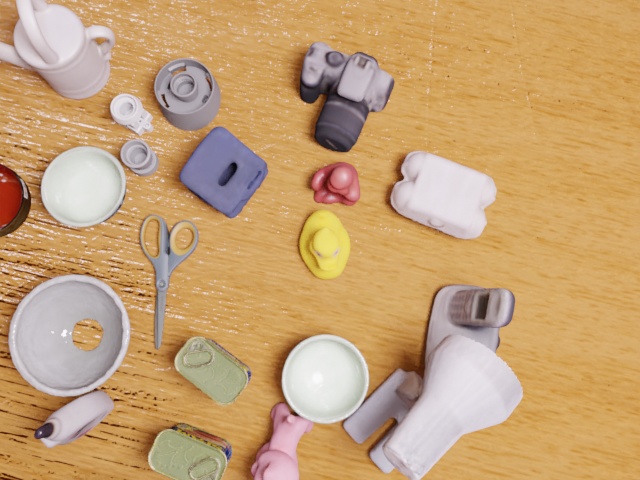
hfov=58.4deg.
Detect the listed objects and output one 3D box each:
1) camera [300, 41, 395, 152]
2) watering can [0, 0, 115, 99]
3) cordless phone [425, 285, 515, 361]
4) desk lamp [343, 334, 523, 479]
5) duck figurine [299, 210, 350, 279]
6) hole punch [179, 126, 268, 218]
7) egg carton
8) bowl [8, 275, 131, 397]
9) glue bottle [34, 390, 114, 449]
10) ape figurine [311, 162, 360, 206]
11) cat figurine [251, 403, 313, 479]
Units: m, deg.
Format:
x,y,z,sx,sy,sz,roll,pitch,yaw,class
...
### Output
x,y,z,sx,sy,sz,roll,pitch,yaw,class
0.028,-0.215,0.873,0.143,0.101,0.137,22,81,2,camera
-0.392,-0.284,0.827,0.173,0.194,0.101,-33,83,-6,watering can
0.209,0.131,0.780,0.094,0.185,0.148,9,81,0,cordless phone
0.142,0.226,0.749,0.203,0.213,0.118,-43,84,-7,desk lamp
0.008,0.003,0.846,0.077,0.086,0.104,-6,81,-2,duck figurine
-0.140,-0.101,0.856,0.101,0.091,0.109,34,82,4,hole punch
0.187,-0.067,0.870,0.150,0.069,0.107,20,81,2,egg carton
-0.346,0.135,0.822,0.167,0.075,0.167,0,81,-1,bowl
-0.333,0.242,0.755,0.037,0.173,0.078,44,83,6,glue bottle
0.029,-0.087,0.858,0.078,0.092,0.076,41,82,5,ape figurine
-0.054,0.297,0.782,0.067,0.118,0.128,16,81,2,cat figurine
